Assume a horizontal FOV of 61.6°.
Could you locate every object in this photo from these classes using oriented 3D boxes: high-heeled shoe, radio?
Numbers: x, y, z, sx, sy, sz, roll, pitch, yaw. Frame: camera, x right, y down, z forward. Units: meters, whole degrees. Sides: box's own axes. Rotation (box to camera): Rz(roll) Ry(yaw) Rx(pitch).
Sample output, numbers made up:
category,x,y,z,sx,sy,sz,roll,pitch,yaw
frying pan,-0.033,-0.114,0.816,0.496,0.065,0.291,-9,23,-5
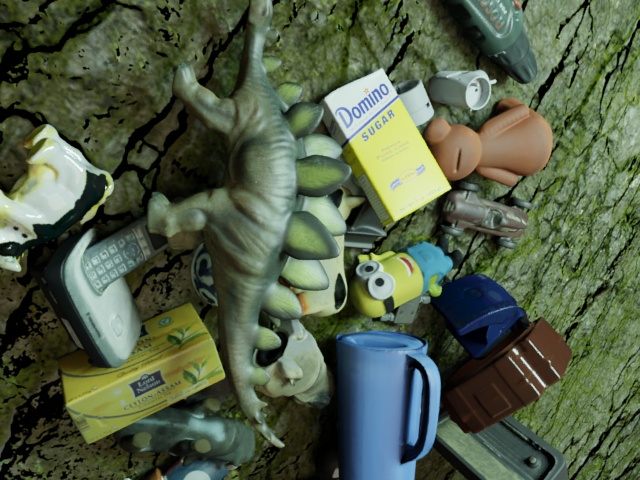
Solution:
category,x,y,z,sx,sy,sz,roll,pitch,yaw
high-heeled shoe,0.105,0.325,0.912,0.249,0.086,0.145,-15,121,-19
radio,0.313,0.379,0.960,0.131,0.230,0.073,-35,128,-17

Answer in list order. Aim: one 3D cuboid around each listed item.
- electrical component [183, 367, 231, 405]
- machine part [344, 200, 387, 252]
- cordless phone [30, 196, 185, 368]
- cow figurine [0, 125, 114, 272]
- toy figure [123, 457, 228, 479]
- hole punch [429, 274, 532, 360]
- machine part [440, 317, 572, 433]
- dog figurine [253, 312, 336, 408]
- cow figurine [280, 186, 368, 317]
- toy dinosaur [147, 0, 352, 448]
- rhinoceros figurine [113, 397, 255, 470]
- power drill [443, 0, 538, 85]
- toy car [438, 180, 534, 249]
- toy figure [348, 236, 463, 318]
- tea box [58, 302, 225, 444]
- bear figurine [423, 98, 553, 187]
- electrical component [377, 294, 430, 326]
category,x,y,z,sx,sy,sz,roll,pitch,yaw
electrical component,-0.147,0.197,0.731,0.102,0.045,0.078,37,88,-35
machine part,0.070,-0.040,0.745,0.084,0.039,0.138,13,123,-29
cordless phone,-0.211,0.040,0.617,0.184,0.089,0.146,-37,126,-34
cow figurine,-0.295,-0.025,0.543,0.167,0.068,0.098,-48,131,-3
toy figure,-0.206,0.338,0.753,0.154,0.058,0.064,-21,81,-19
hole punch,0.252,0.112,0.876,0.116,0.142,0.092,-44,119,5
machine part,0.310,0.224,0.907,0.201,0.087,0.201,-45,163,30
dog figurine,-0.023,0.182,0.725,0.121,0.172,0.190,-41,118,4
cow figurine,-0.001,-0.002,0.671,0.127,0.086,0.195,6,77,-41
toy dinosaur,-0.072,-0.022,0.564,0.199,0.105,0.470,8,95,4
rhinoceros figurine,-0.173,0.259,0.707,0.190,0.073,0.112,17,135,-24
power drill,0.266,-0.352,0.722,0.232,0.086,0.207,25,104,-32
toy car,0.276,-0.037,0.871,0.202,0.053,0.089,13,100,-32
toy figure,0.128,0.057,0.809,0.180,0.082,0.089,-20,120,-25
tea box,-0.212,0.153,0.643,0.170,0.098,0.068,-25,122,-21
bear figurine,0.225,-0.134,0.779,0.196,0.132,0.120,-7,114,-7
electrical component,0.137,0.108,0.870,0.094,0.021,0.063,5,108,-32
